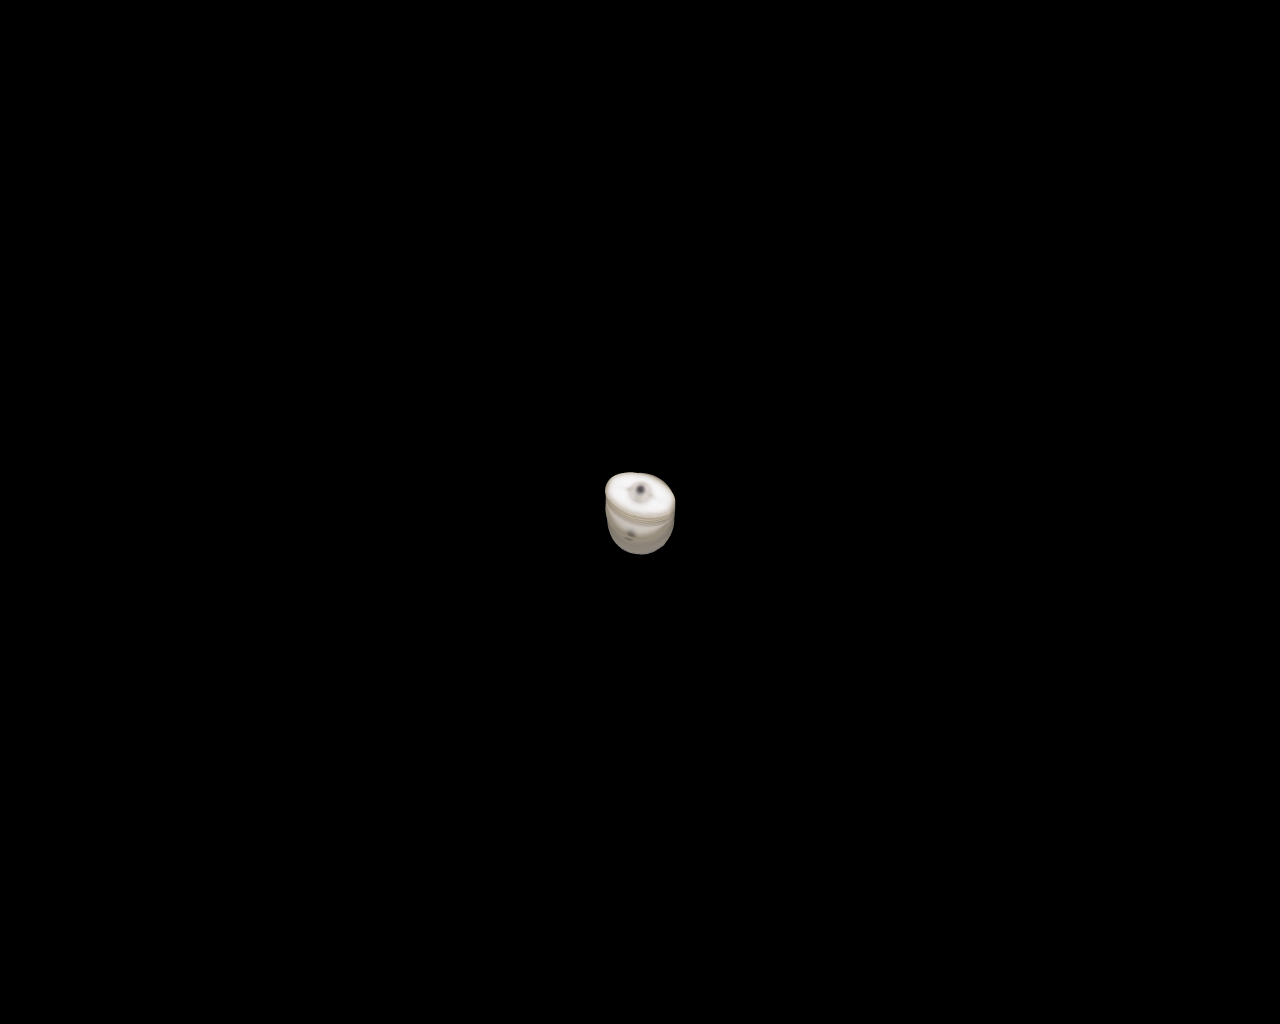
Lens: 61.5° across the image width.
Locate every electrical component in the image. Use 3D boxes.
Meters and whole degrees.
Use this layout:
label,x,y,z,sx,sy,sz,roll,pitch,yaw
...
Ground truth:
label,x,y,z,sx,sy,sz,roll,pitch,yaw
electrical component,0.001,-0.003,0.650,0.043,0.043,0.081,0,-16,0
